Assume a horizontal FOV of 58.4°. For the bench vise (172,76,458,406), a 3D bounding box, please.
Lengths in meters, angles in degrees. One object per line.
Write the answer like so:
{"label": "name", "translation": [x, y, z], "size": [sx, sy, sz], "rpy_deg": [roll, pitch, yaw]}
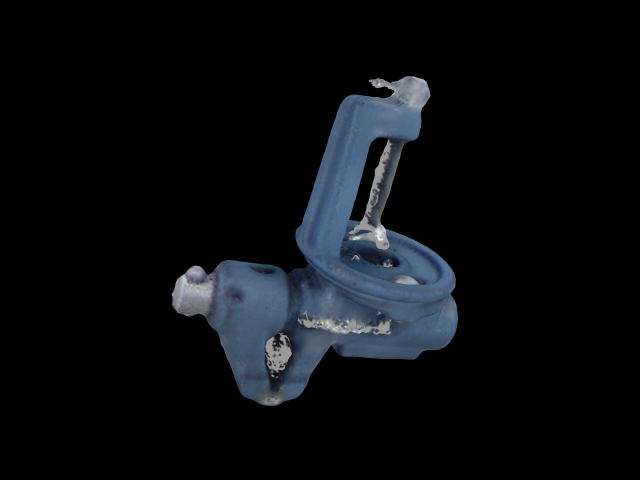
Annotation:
{"label": "bench vise", "translation": [0.010, 0.006, 0.391], "size": [0.208, 0.220, 0.121], "rpy_deg": [-18, 31, -32]}
